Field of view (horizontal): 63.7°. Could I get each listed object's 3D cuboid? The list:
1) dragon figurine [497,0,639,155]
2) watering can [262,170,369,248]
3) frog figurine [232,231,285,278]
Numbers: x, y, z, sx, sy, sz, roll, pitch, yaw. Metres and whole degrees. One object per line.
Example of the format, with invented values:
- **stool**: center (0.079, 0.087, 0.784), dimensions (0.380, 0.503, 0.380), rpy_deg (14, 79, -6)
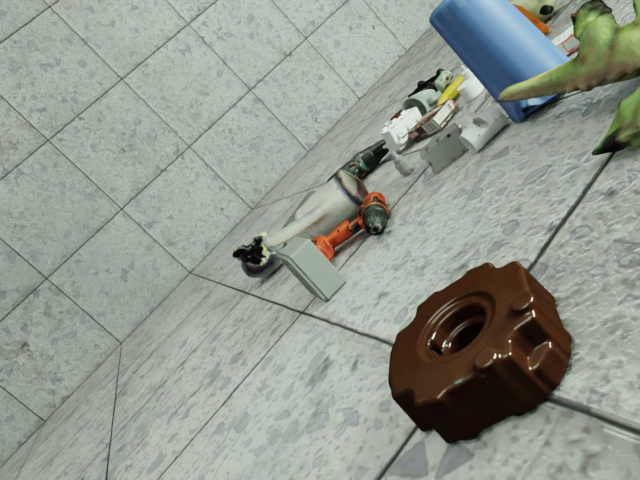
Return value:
- **dragon figurine**: center (0.370, -0.200, 0.622), dimensions (0.121, 0.248, 0.405), rpy_deg (39, -35, -17)
- **watering can**: center (0.004, -0.058, 1.160), dimensions (0.222, 0.104, 0.349), rpy_deg (-43, -7, 14)
- **frog figurine**: center (-0.143, 0.047, 1.423), dimensions (0.124, 0.137, 0.158), rpy_deg (41, 7, 24)
